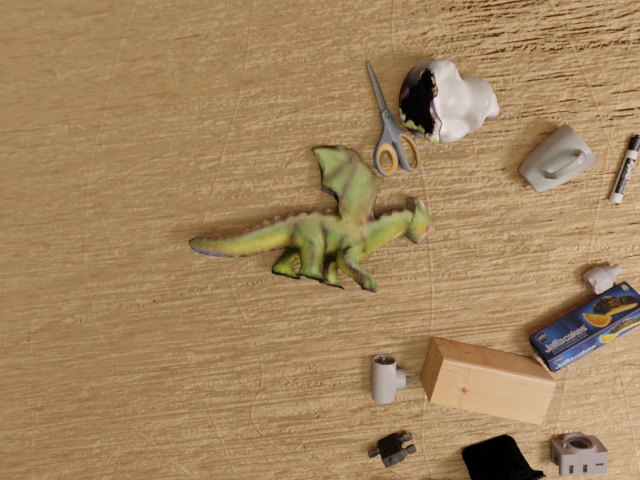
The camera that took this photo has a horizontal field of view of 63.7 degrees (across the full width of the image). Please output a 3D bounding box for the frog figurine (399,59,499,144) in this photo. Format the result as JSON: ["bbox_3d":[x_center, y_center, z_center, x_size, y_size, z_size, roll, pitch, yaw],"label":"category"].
[{"bbox_3d":[0.213,-0.232,0.849,0.161,0.122,0.137,-21,95,-33],"label":"frog figurine"}]

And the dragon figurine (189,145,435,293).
[{"bbox_3d":[0.003,-0.045,0.886,0.410,0.121,0.244,15,84,-6],"label":"dragon figurine"}]
